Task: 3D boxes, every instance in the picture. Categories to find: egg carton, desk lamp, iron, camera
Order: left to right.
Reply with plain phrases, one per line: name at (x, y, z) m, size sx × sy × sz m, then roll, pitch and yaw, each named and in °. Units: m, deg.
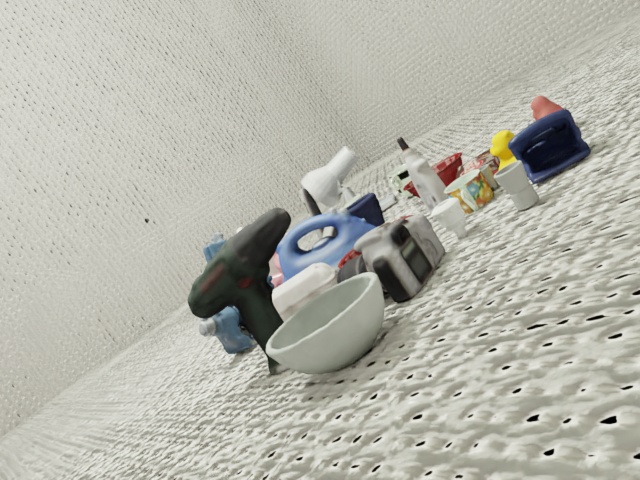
egg carton at (-0.031, 0.103, 1.062) m, size 0.150 × 0.069 × 0.107 m, roll -34°, pitch 7°, yaw 4°
iron at (0.011, 0.004, 1.236) m, size 0.258 × 0.141 × 0.119 m, roll -32°, pitch 8°, yaw 18°
desk lamp at (0.080, -0.148, 1.650) m, size 0.203 × 0.213 × 0.118 m, roll -33°, pitch 8°, yaw 12°
camera at (0.094, 0.030, 0.856) m, size 0.136 × 0.101 × 0.143 m, roll -28°, pitch 9°, yaw 40°

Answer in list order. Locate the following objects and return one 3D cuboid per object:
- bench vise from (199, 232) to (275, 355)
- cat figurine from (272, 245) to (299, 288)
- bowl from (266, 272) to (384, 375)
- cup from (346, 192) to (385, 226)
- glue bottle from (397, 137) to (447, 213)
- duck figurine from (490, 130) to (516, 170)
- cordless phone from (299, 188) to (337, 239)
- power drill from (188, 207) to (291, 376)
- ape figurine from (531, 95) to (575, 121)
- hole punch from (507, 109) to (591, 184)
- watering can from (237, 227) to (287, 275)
bench vise at (-0.170, 0.097, 1.125) m, size 0.121 × 0.220 × 0.208 m, roll -31°, pitch 8°, yaw 21°
cat figurine at (-0.091, 0.069, 1.365) m, size 0.128 × 0.118 × 0.067 m, roll -34°, pitch 7°, yaw 3°
bowl at (0.020, 0.116, 0.719) m, size 0.167 × 0.075 × 0.167 m, roll -34°, pitch 7°, yaw 5°
cup at (0.104, -0.046, 1.343) m, size 0.092 × 0.095 × 0.117 m, roll -40°, pitch 9°, yaw -36°
glue bottle at (0.202, -0.129, 1.130) m, size 0.037 × 0.173 × 0.078 m, roll -36°, pitch 8°, yaw -11°
duck figurine at (0.345, -0.157, 1.025) m, size 0.077 × 0.086 × 0.104 m, roll -36°, pitch 7°, yaw -14°
cordless phone at (0.000, -0.053, 1.493) m, size 0.094 × 0.185 × 0.147 m, roll -36°, pitch 7°, yaw -11°
power drill at (-0.081, 0.085, 0.842) m, size 0.229 × 0.208 × 0.076 m, roll -30°, pitch 8°, yaw 28°
ape figurine at (0.441, -0.238, 1.106) m, size 0.078 × 0.092 × 0.076 m, roll -36°, pitch 8°, yaw -15°
hole punch at (0.359, -0.153, 0.915) m, size 0.108 × 0.091 × 0.101 m, roll -31°, pitch 8°, yaw 22°
watering can at (-0.141, 0.044, 1.451) m, size 0.173 × 0.194 × 0.100 m, roll -37°, pitch 8°, yaw -20°
